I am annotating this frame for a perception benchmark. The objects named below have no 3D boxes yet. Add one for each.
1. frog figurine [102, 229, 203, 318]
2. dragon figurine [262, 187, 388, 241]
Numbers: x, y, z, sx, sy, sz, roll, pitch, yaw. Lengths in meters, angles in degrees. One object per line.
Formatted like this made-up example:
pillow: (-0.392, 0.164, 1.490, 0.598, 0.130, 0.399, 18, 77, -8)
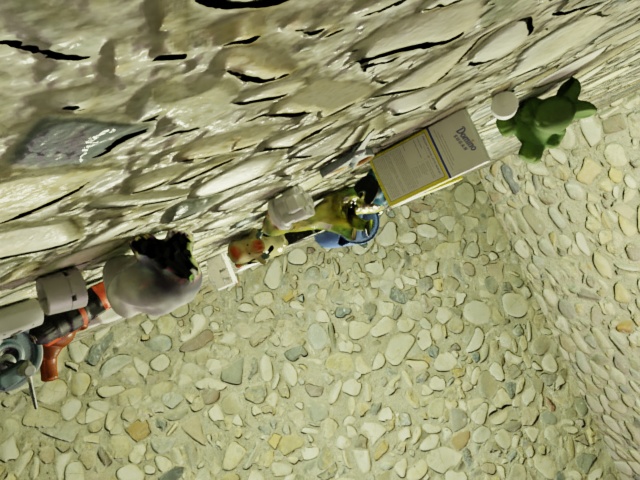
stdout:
frog figurine: (-0.250, 0.063, 0.732, 0.157, 0.122, 0.140, -38, -171, 28)
dragon figurine: (0.004, -0.058, 1.155, 0.242, 0.122, 0.412, -6, -177, 22)
